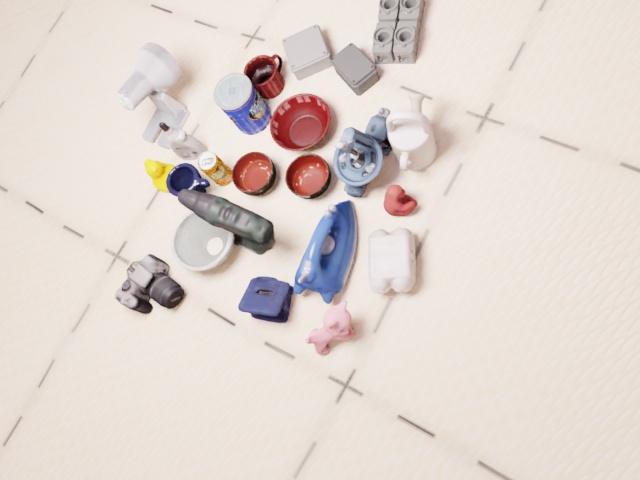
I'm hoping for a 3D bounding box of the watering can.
[{"bbox_3d":[0.203,-0.247,1.292,0.100,0.194,0.173,-13,70,13],"label":"watering can"}]

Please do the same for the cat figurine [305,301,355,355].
[{"bbox_3d":[0.023,0.191,1.249,0.128,0.118,0.067,-35,66,4],"label":"cat figurine"}]

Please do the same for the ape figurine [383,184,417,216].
[{"bbox_3d":[0.176,-0.097,1.308,0.076,0.092,0.077,-24,68,9],"label":"ape figurine"}]

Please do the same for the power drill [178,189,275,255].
[{"bbox_3d":[-0.198,-0.039,1.339,0.229,0.209,0.076,20,80,22],"label":"power drill"}]

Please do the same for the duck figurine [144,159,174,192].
[{"bbox_3d":[-0.425,-0.178,1.519,0.104,0.086,0.077,41,88,24],"label":"duck figurine"}]

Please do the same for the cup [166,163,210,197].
[{"bbox_3d":[-0.321,-0.139,1.471,0.117,0.095,0.092,7,75,19],"label":"cup"}]

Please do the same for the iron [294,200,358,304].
[{"bbox_3d":[0.012,0.005,1.299,0.118,0.142,0.258,14,78,21],"label":"iron"}]

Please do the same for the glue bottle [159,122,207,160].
[{"bbox_3d":[-0.363,-0.259,1.478,0.078,0.173,0.037,-4,72,16],"label":"glue bottle"}]

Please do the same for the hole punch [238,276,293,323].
[{"bbox_3d":[-0.125,0.133,1.327,0.108,0.091,0.101,6,75,19],"label":"hole punch"}]

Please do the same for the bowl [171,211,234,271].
[{"bbox_3d":[-0.279,0.005,1.423,0.167,0.075,0.167,-5,72,15],"label":"bowl"}]

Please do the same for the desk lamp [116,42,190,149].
[{"bbox_3d":[-0.437,-0.383,1.518,0.117,0.214,0.203,22,80,22],"label":"desk lamp"}]

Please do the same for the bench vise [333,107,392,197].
[{"bbox_3d":[0.088,-0.223,1.305,0.121,0.220,0.207,6,75,19],"label":"bench vise"}]

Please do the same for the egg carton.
[{"bbox_3d":[0.161,0.046,1.280,0.107,0.069,0.150,-6,72,15],"label":"egg carton"}]

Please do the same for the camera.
[{"bbox_3d":[-0.416,0.122,1.413,0.136,0.101,0.143,32,84,23],"label":"camera"}]
